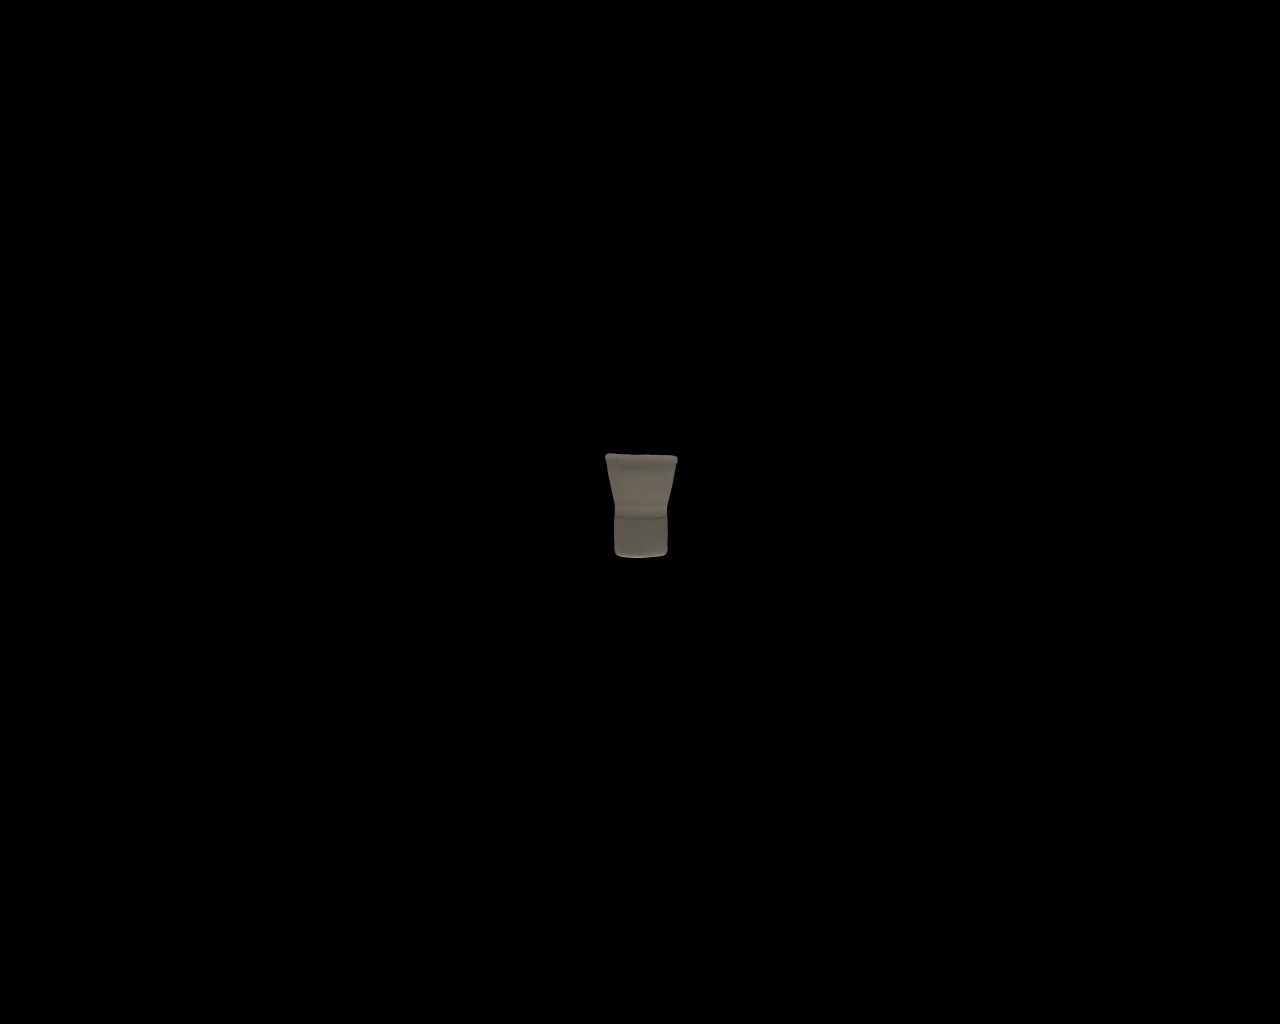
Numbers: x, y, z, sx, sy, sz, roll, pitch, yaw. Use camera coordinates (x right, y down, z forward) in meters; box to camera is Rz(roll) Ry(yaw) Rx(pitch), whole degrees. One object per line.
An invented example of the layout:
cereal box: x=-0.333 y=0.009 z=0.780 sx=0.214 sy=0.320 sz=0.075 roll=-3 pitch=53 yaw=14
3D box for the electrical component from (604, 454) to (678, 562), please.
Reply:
electrical component: x=0.001 y=-0.003 z=0.650 sx=0.044 sy=0.065 sz=0.044 roll=0 pitch=3 yaw=0
